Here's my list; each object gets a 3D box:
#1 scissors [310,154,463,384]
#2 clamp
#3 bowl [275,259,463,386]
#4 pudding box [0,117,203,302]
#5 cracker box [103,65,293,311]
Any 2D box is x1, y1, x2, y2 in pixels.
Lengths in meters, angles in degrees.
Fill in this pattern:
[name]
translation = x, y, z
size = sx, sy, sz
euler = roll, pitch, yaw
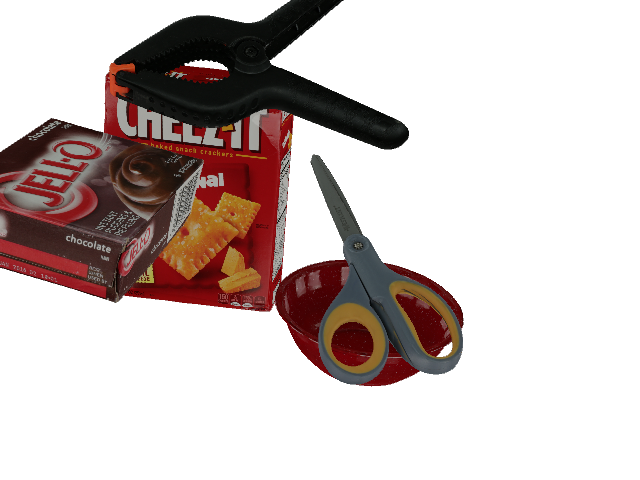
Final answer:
[scissors]
translation = 0.012, 0.020, 0.693
size = 0.096, 0.016, 0.202
euler = -27, 52, -20
[clamp]
translation = -0.044, -0.119, 0.771
size = 0.209, 0.164, 0.036
euler = -14, -29, -16
[bowl]
translation = 0.039, 0.077, 0.920
size = 0.162, 0.055, 0.162
euler = 5, 27, -3
[pudding box]
translation = -0.119, -0.019, 0.531
size = 0.090, 0.039, 0.113
euler = 17, 24, 6
[cracker box]
translation = -0.114, -0.048, 0.985
size = 0.164, 0.214, 0.072
euler = 7, 22, 5
